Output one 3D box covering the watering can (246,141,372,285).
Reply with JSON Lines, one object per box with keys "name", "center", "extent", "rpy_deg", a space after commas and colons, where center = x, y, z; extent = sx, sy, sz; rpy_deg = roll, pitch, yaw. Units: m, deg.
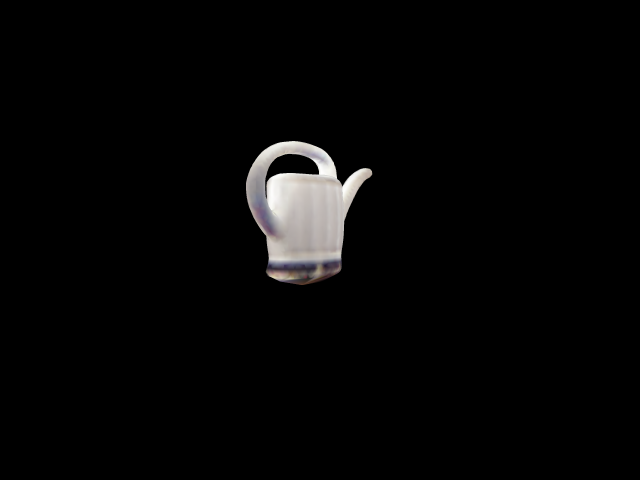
{"name": "watering can", "center": [0.003, -0.043, 0.850], "extent": [0.104, 0.224, 0.348], "rpy_deg": [-1, 0, 35]}
